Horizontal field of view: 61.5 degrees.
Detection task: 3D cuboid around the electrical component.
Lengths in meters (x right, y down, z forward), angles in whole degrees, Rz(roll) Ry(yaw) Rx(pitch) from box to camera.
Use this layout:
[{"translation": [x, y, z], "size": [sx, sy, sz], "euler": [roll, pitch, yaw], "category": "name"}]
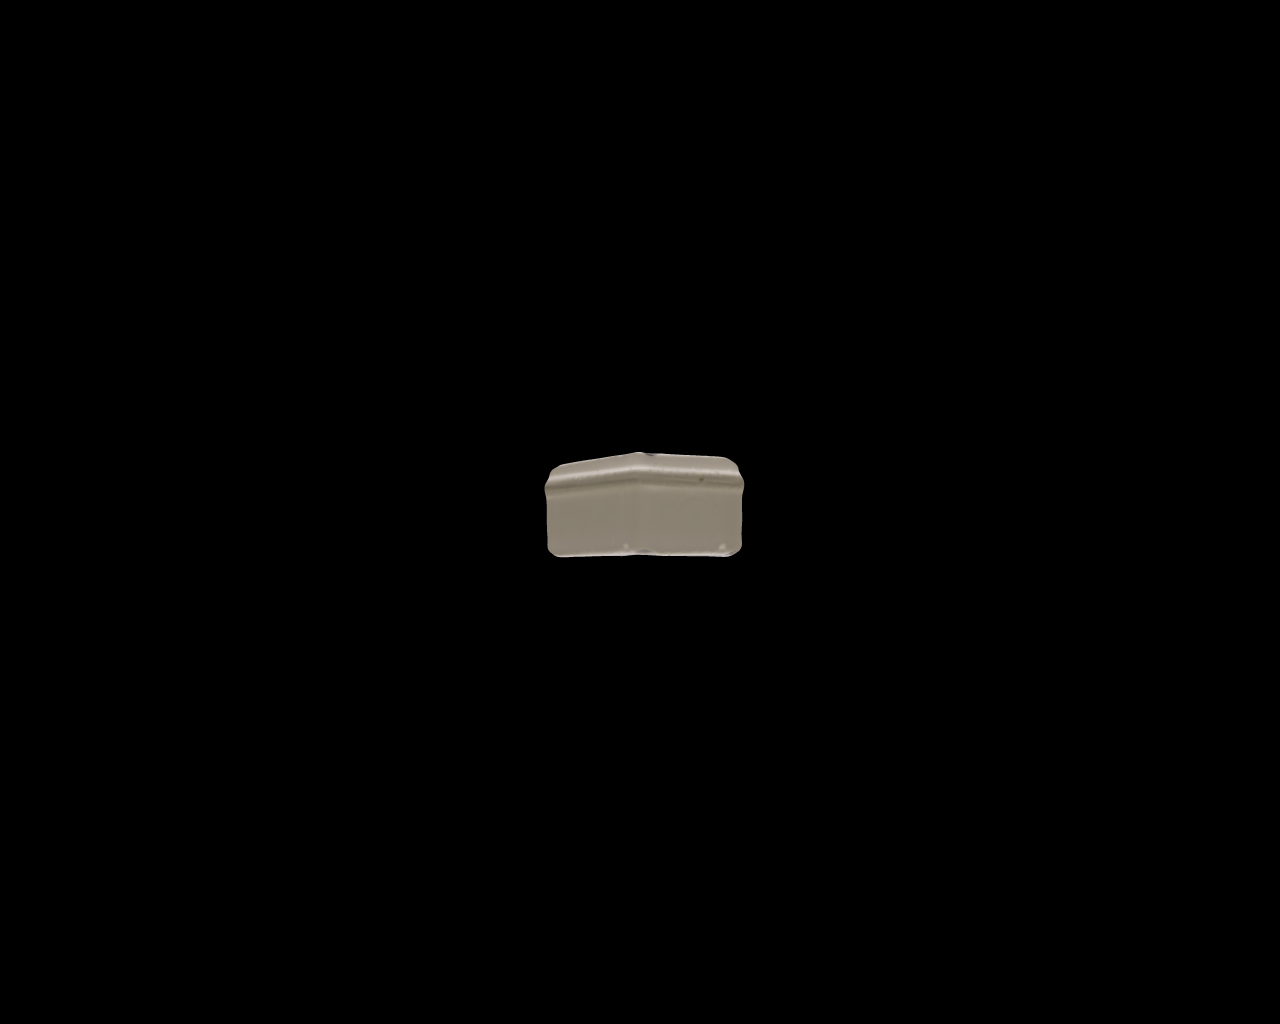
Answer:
[{"translation": [0.001, -0.003, 0.650], "size": [0.078, 0.057, 0.113], "euler": [2, -3, -36], "category": "electrical component"}]
